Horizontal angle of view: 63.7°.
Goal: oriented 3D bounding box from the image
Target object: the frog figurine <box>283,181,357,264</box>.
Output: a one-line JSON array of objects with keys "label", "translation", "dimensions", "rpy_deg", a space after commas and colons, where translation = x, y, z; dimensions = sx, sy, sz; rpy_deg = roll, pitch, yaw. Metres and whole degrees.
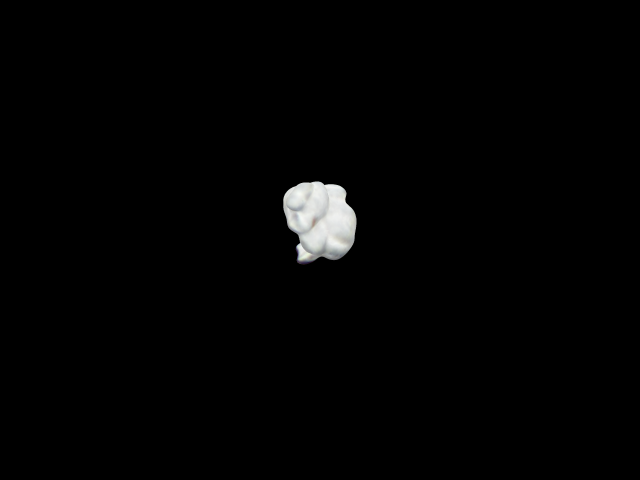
[{"label": "frog figurine", "translation": [0.003, -0.043, 0.850], "dimensions": [0.123, 0.140, 0.156], "rpy_deg": [21, -33, 15]}]
